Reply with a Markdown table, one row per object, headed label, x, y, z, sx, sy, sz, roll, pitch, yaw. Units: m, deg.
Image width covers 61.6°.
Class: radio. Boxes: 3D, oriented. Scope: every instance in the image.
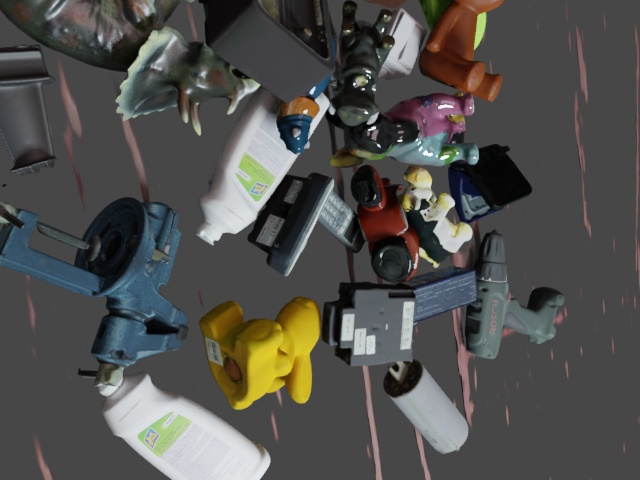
| label | x | y | z | sx | sy | sz | roll | pitch | yaw |
| --- | --- | --- | --- | --- | --- | --- | --- | --- | --- |
| radio | -0.053 | -0.275 | 0.601 | 0.131 | 0.073 | 0.229 | 28 | 48 | -43 |

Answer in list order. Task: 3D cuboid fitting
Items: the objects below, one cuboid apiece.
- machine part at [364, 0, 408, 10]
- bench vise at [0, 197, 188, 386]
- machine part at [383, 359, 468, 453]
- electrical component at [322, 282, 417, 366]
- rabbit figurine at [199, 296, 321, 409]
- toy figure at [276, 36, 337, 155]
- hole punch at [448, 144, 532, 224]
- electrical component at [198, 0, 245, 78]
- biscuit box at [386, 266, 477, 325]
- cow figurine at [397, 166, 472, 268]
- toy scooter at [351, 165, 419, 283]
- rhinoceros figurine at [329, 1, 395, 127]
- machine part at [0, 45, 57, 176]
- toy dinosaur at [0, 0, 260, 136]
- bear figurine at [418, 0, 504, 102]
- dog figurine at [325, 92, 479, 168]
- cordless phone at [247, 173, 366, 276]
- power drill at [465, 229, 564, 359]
| label | x | y | z | sx | sy | sz | roll | pitch | yaw |
| --- | --- | --- | --- | --- | --- | --- | --- | --- | --- |
| machine part | 0.053 | -0.410 | 0.696 | 0.201 | 0.087 | 0.201 | -22 | 81 | -56 |
| bench vise | -0.249 | 0.038 | 0.586 | 0.240 | 0.129 | 0.223 | 36 | 68 | -47 |
| machine part | 0.181 | 0.282 | 0.912 | 0.079 | 0.079 | 0.243 | -47 | 117 | -19 |
| electrical component | 0.070 | 0.119 | 0.779 | 0.134 | 0.058 | 0.114 | 4 | 92 | -22 |
| rabbit figurine | -0.056 | 0.147 | 0.735 | 0.173 | 0.122 | 0.162 | -31 | 115 | -45 |
| toy figure | -0.020 | -0.182 | 0.670 | 0.064 | 0.058 | 0.154 | 22 | 83 | -49 |
| hole punch | 0.286 | -0.097 | 0.942 | 0.142 | 0.092 | 0.116 | -21 | 75 | -26 |
| electrical component | -0.111 | -0.255 | 0.680 | 0.048 | 0.075 | 0.119 | -14 | 105 | -31 |
| biscuit box | 0.173 | 0.094 | 0.897 | 0.203 | 0.059 | 0.062 | -12 | 101 | -29 |
| cow figurine | 0.171 | -0.037 | 0.881 | 0.098 | 0.068 | 0.167 | -46 | 115 | -13 |
| toy scooter | 0.102 | -0.033 | 0.812 | 0.183 | 0.075 | 0.135 | 68 | 21 | -13 |
| rhinoceros figurine | 0.050 | -0.236 | 0.723 | 0.073 | 0.112 | 0.190 | 12 | 53 | -8 |
| machine part | -0.323 | -0.140 | 0.582 | 0.084 | 0.039 | 0.138 | -14 | 101 | -38 |
| toy dinosaur | -0.257 | -0.260 | 0.570 | 0.404 | 0.131 | 0.192 | 25 | 82 | -25 |
| bear figurine | 0.231 | -0.324 | 0.799 | 0.120 | 0.132 | 0.195 | 2 | 117 | -55 |
| dog figurine | 0.120 | -0.164 | 0.820 | 0.219 | 0.191 | 0.108 | -3 | 103 | 3 |
| cordless phone | -0.002 | -0.002 | 0.778 | 0.184 | 0.089 | 0.146 | 38 | 74 | -48 |
| power drill | 0.362 | 0.110 | 1.004 | 0.207 | 0.086 | 0.232 | 13 | 90 | -36 |
